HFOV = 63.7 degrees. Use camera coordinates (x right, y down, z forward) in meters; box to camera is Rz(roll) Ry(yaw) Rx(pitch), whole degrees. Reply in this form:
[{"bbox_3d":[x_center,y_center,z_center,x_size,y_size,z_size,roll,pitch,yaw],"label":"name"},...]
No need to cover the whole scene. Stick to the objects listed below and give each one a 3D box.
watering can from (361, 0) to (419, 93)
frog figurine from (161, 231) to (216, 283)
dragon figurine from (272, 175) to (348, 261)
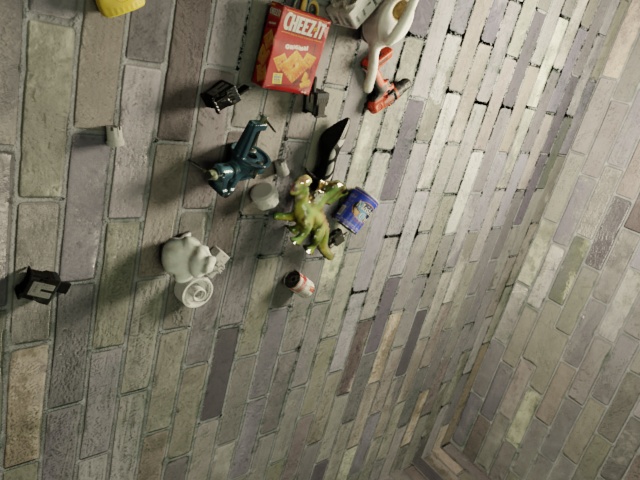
[{"bbox_3d":[0.179,-0.597,1.484,0.103,0.228,0.345,23,103,-24],"label":"watering can"},{"bbox_3d":[-0.362,0.059,1.415,0.122,0.161,0.136,13,105,-44],"label":"frog figurine"},{"bbox_3d":[0.005,-0.084,1.666,0.242,0.124,0.405,-47,143,7],"label":"dragon figurine"}]
